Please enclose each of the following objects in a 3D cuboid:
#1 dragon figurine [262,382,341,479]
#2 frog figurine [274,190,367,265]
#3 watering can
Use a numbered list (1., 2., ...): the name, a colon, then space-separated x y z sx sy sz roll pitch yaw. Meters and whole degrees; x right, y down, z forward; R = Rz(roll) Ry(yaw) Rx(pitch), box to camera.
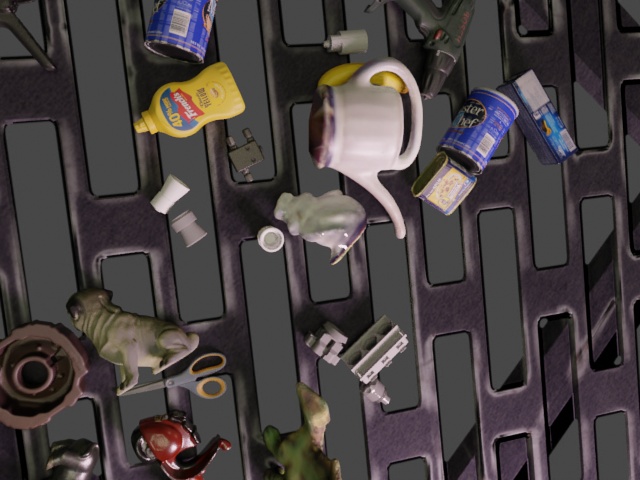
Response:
1. dragon figurine: -0.019 0.444 0.911 0.122 0.243 0.410 -4 92 -17
2. frog figurine: 0.003 -0.048 0.955 0.159 0.120 0.140 41 52 -3
3. watering can: 0.087 -0.168 0.975 0.224 0.105 0.344 -1 102 -14
